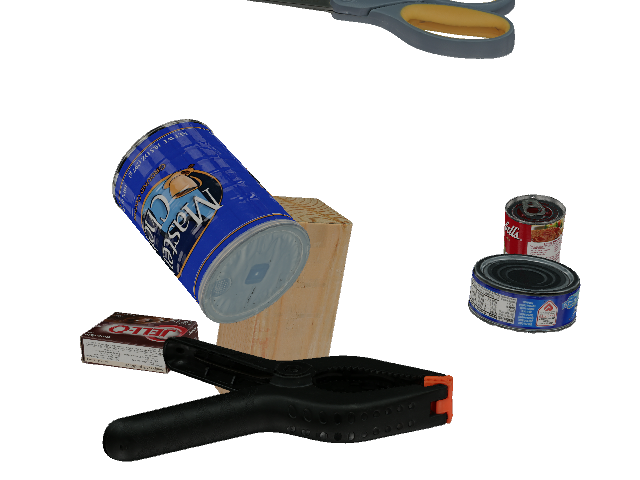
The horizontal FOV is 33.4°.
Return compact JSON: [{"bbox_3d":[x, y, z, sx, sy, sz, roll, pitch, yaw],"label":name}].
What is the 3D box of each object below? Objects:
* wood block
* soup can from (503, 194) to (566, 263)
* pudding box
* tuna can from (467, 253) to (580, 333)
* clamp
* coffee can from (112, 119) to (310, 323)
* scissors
[{"bbox_3d":[-0.041,0.066,1.071,0.090,0.206,0.091,2,17,-26],"label":"wood block"},{"bbox_3d":[0.246,0.007,1.234,0.068,0.102,0.068,-3,30,1],"label":"soup can"},{"bbox_3d":[-0.212,0.119,1.258,0.114,0.039,0.090,3,15,16],"label":"pudding box"},{"bbox_3d":[0.161,0.040,0.846,0.086,0.034,0.086,3,20,-1],"label":"tuna can"},{"bbox_3d":[-0.023,0.095,0.685,0.210,0.036,0.164,-1,15,-2],"label":"clamp"},{"bbox_3d":[-0.090,-0.017,0.866,0.102,0.103,0.140,0,39,-50],"label":"coffee can"},{"bbox_3d":[0.033,-0.153,0.668,0.202,0.016,0.096,20,44,25],"label":"scissors"}]
